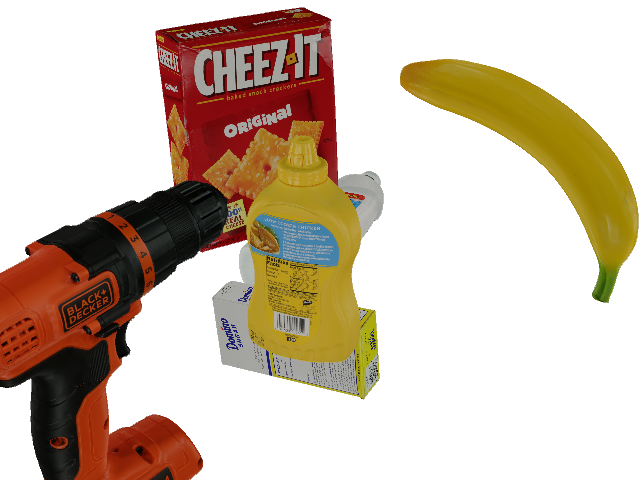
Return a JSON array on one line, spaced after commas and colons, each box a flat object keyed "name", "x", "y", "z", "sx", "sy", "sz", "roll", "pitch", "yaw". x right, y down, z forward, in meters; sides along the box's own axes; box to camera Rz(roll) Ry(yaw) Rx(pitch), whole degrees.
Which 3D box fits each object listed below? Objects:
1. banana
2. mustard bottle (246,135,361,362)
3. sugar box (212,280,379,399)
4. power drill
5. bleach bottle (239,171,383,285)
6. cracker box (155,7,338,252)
[{"name": "banana", "x": 0.134, "y": -0.056, "z": 0.664, "sx": 0.070, "sy": 0.198, "sz": 0.037, "roll": -42, "pitch": -13, "yaw": 9}, {"name": "mustard bottle", "x": -0.014, "y": 0.005, "z": 0.888, "sx": 0.096, "sy": 0.192, "sz": 0.058, "roll": 11, "pitch": 28, "yaw": 22}, {"name": "sugar box", "x": -0.026, "y": 0.104, "z": 1.139, "sx": 0.176, "sy": 0.093, "sz": 0.048, "roll": 13, "pitch": 34, "yaw": 26}, {"name": "power drill", "x": -0.119, "y": 0.072, "z": 0.625, "sx": 0.057, "sy": 0.188, "sz": 0.184, "roll": 23, "pitch": 41, "yaw": 39}, {"name": "bleach bottle", "x": 0.004, "y": -0.020, "z": 1.326, "sx": 0.103, "sy": 0.068, "sz": 0.250, "roll": 13, "pitch": 36, "yaw": 23}, {"name": "cracker box", "x": -0.067, "y": -0.112, "z": 1.069, "sx": 0.164, "sy": 0.214, "sz": 0.072, "roll": -15, "pitch": 27, "yaw": -24}]
